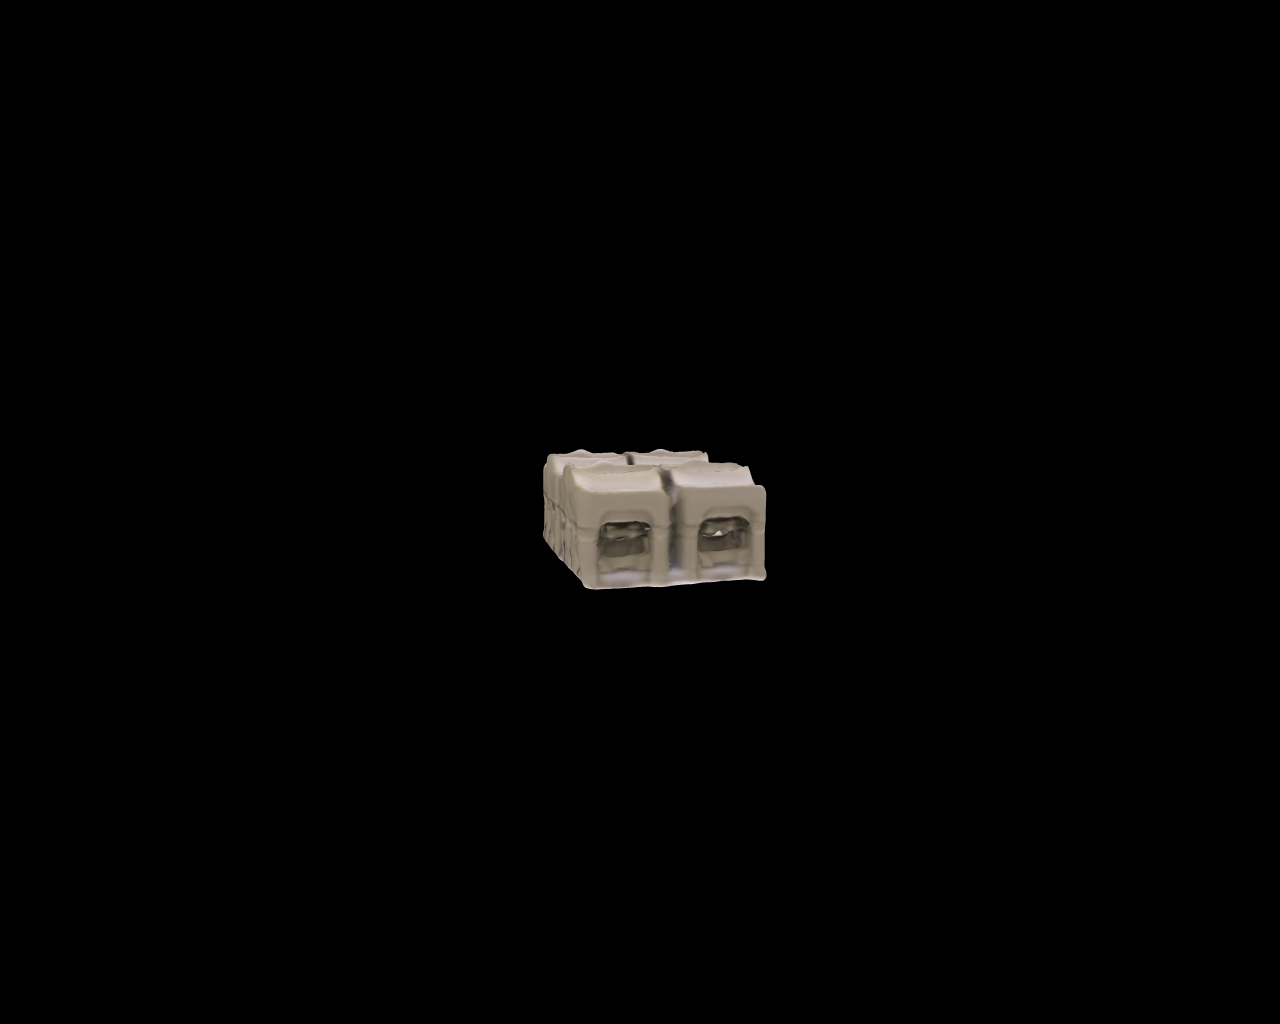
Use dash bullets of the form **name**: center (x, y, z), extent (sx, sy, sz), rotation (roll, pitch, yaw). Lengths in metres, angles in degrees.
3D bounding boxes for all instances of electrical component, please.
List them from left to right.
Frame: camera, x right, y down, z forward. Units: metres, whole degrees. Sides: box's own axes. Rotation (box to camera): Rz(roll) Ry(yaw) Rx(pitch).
- **electrical component**: center (0.001, -0.003, 0.650), extent (0.105, 0.060, 0.186), rotation (-1, 7, -11)
